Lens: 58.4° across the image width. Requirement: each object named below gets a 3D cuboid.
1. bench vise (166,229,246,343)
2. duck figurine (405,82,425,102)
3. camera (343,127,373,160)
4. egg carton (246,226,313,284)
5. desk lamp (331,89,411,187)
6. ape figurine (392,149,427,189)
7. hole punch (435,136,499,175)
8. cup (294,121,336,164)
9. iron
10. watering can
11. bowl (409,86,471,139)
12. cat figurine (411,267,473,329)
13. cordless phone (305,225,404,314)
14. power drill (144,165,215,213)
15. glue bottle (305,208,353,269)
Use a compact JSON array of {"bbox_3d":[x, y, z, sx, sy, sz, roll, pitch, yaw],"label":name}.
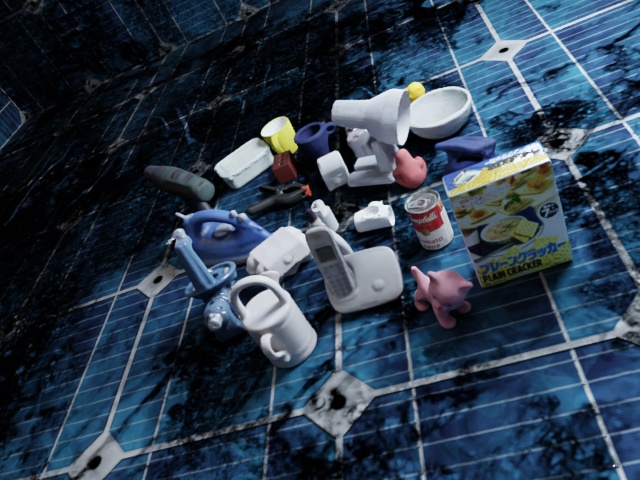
[{"bbox_3d":[-0.220,0.084,1.160,0.121,0.220,0.206,-37,36,-10],"label":"bench vise"},{"bbox_3d":[0.259,-0.368,1.488,0.077,0.086,0.104,-39,36,-12],"label":"duck figurine"},{"bbox_3d":[0.132,-0.292,1.472,0.136,0.101,0.143,-22,36,11],"label":"camera"},{"bbox_3d":[-0.086,0.037,1.252,0.150,0.070,0.107,-40,37,-14],"label":"egg carton"},{"bbox_3d":[0.126,-0.236,1.310,0.202,0.214,0.118,-4,43,32],"label":"desk lamp"},{"bbox_3d":[0.195,-0.166,1.282,0.077,0.092,0.076,-21,37,13],"label":"ape figurine"},{"bbox_3d":[0.315,-0.195,1.233,0.108,0.091,0.101,14,54,44],"label":"hole punch"},{"bbox_3d":[0.000,-0.259,1.530,0.117,0.095,0.091,-25,36,7],"label":"cup"},{"bbox_3d":[-0.222,-0.023,1.360,0.257,0.142,0.119,-6,42,30],"label":"iron"},{"bbox_3d":[-0.092,0.131,1.035,0.101,0.195,0.172,-32,36,-3],"label":"watering can"},{"bbox_3d":[0.291,-0.295,1.387,0.167,0.075,0.167,-19,37,15],"label":"bowl"},{"bbox_3d":[0.199,0.082,0.955,0.067,0.118,0.127,-40,37,-14],"label":"cat figurine"},{"bbox_3d":[0.062,0.040,1.044,0.147,0.185,0.094,-19,37,15],"label":"cordless phone"},{"bbox_3d":[-0.336,-0.101,1.477,0.228,0.209,0.076,9,51,41],"label":"power drill"},{"bbox_3d":[0.010,0.004,1.135,0.078,0.174,0.037,-33,36,-3],"label":"glue bottle"}]
